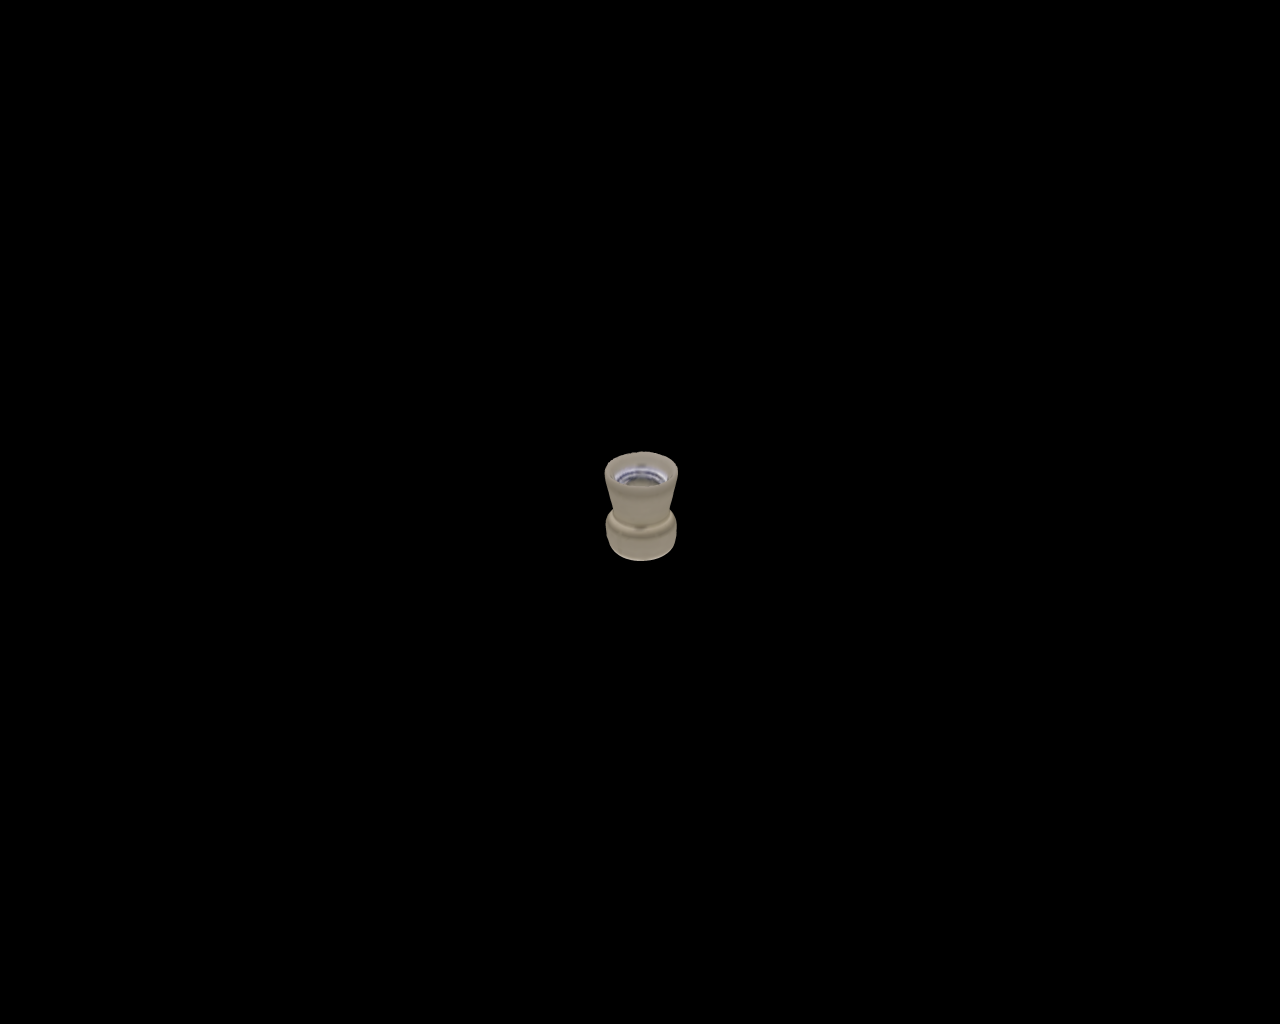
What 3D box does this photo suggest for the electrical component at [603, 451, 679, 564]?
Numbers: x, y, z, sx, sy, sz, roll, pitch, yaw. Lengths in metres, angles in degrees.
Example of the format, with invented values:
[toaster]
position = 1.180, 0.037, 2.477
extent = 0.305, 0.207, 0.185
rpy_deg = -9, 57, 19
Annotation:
[electrical component]
position = 0.001, -0.003, 0.650
extent = 0.045, 0.055, 0.045
rpy_deg = 0, 32, 0
